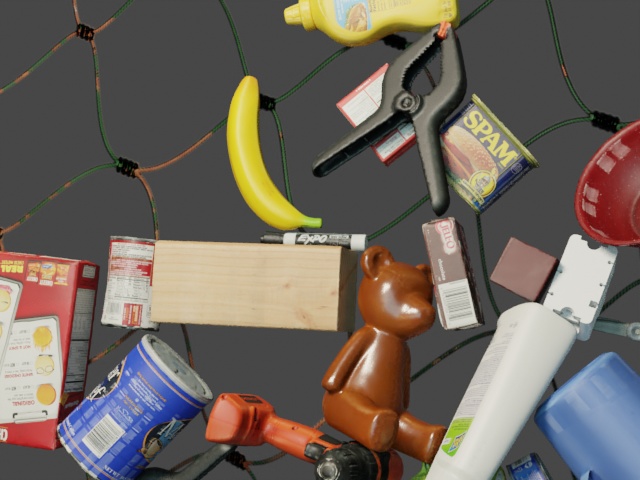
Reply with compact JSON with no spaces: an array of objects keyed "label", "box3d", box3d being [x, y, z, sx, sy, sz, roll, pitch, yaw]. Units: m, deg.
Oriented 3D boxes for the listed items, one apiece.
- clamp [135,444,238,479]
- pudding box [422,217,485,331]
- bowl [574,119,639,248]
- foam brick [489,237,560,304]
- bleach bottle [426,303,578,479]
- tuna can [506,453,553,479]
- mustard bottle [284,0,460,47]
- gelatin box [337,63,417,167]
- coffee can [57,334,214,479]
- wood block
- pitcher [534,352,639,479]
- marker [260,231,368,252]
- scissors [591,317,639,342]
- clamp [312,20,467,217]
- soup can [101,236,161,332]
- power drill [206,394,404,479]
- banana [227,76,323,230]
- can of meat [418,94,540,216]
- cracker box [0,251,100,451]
[{"label":"clamp","box3d":[-0.157,0.299,1.181,0.172,0.039,0.120,-19,72,17]},{"label":"pudding box","box3d":[0.140,0.037,1.111,0.039,0.090,0.113,-12,82,13]},{"label":"bowl","box3d":[0.338,-0.049,1.066,0.162,0.055,0.162,-31,38,28]},{"label":"foam brick","box3d":[0.212,0.032,1.100,0.053,0.078,0.051,28,93,15]},{"label":"bleach bottle","box3d":[0.160,0.183,1.044,0.068,0.103,0.250,33,72,-1]},{"label":"tuna can","box3d":[0.222,0.258,1.070,0.034,0.086,0.086,-30,78,7]},{"label":"mustard bottle","box3d":[0.054,-0.265,1.179,0.192,0.058,0.096,-8,81,12]},{"label":"gelatin box","box3d":[0.074,-0.137,1.176,0.073,0.030,0.089,-39,77,5]},{"label":"coffee can","box3d":[-0.201,0.188,1.165,0.140,0.102,0.103,-46,76,0]},{"label":"wood block","box3d":[-0.070,0.051,1.160,0.206,0.090,0.090,1,84,14]},{"label":"pitcher","box3d":[0.315,0.236,1.024,0.145,0.149,0.243,-44,73,14]},{"label":"marker","box3d":[-0.008,0.001,1.186,0.121,0.020,0.020,2,85,14]},{"label":"scissors","box3d":[0.335,0.113,1.094,0.202,0.016,0.096,-5,83,13]},{"label":"clamp","box3d":[0.087,-0.135,1.131,0.165,0.036,0.210,13,77,28]},{"label":"soup can","box3d":[-0.209,0.050,1.205,0.068,0.068,0.102,5,86,14]},{"label":"power drill","box3d":[-0.020,0.213,1.093,0.188,0.184,0.057,18,85,24]},{"label":"banana","box3d":[-0.066,-0.087,1.204,0.069,0.037,0.198,-23,80,-8]},{"label":"can of meat","box3d":[0.168,-0.089,1.135,0.084,0.057,0.102,-42,76,9]},{"label":"cracker box","box3d":[-0.350,0.122,1.231,0.164,0.072,0.214,6,87,15]}]
